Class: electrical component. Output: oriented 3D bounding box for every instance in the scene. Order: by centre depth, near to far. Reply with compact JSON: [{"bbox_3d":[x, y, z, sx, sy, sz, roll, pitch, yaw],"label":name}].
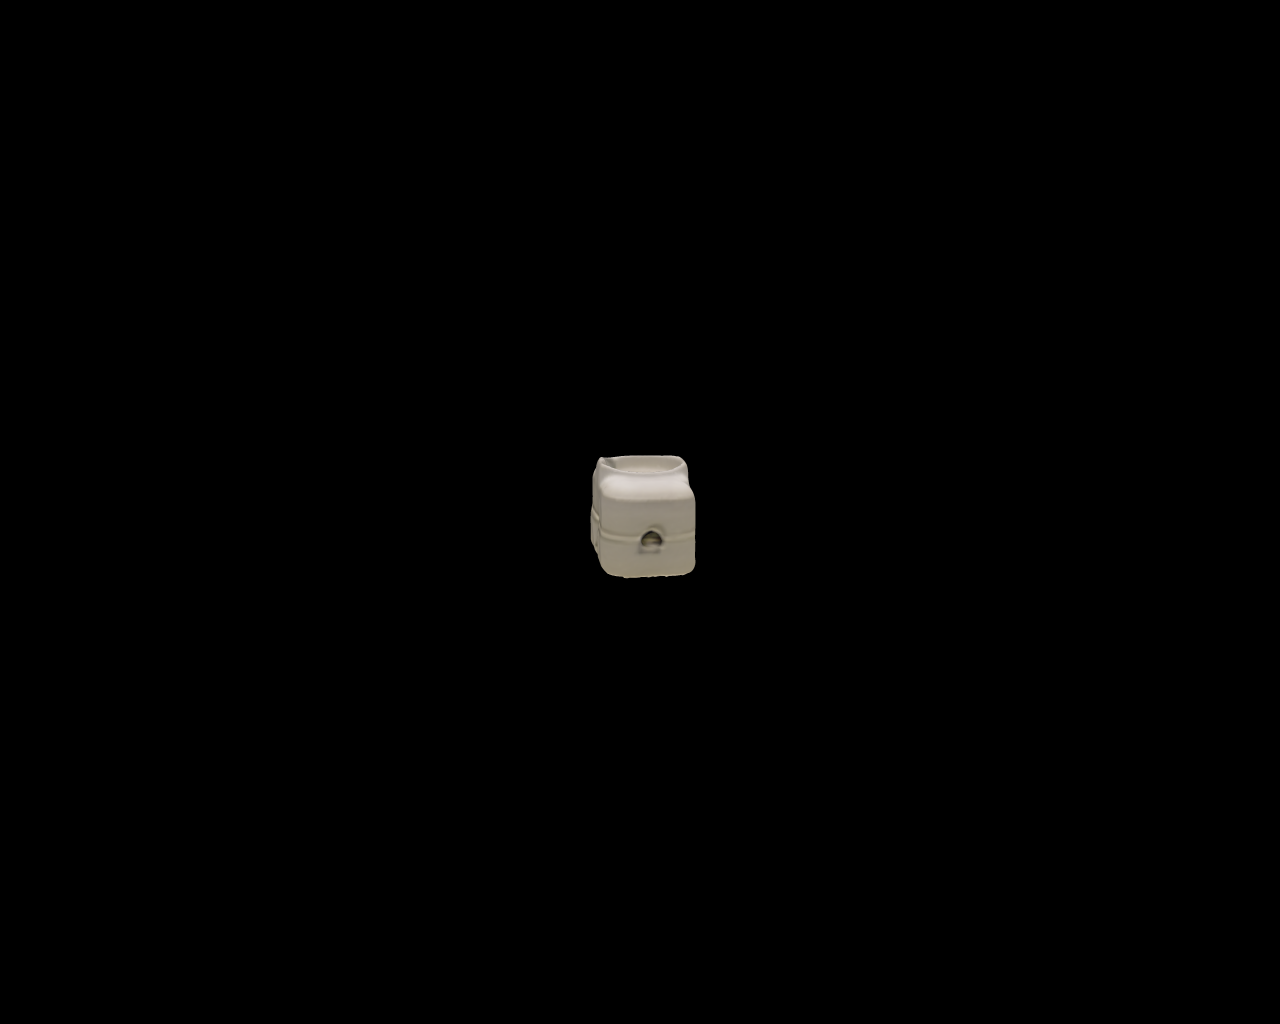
[{"bbox_3d":[0.001,-0.003,0.650,0.054,0.059,0.095,-2,14,-7],"label":"electrical component"}]
